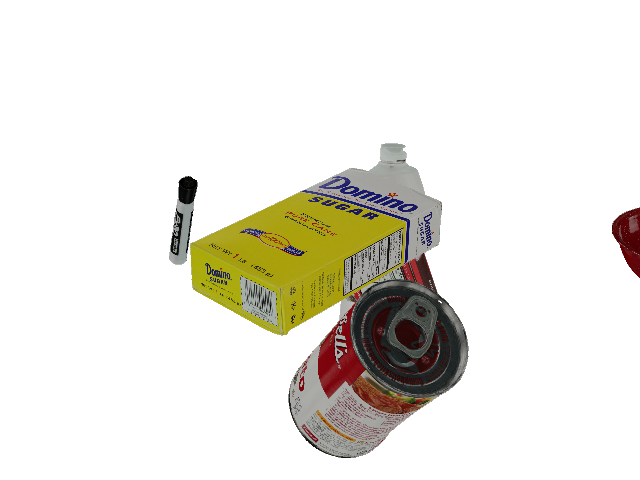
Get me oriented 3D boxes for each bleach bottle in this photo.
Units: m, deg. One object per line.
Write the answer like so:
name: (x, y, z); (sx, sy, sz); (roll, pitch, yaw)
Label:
bleach bottle: (0.073, 0.009, 1.291); (0.102, 0.251, 0.068); (-3, 16, -17)

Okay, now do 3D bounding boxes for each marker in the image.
marker: (-0.141, -0.021, 1.097); (0.020, 0.020, 0.121); (0, -41, -15)

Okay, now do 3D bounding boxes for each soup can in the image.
soup can: (0.030, 0.074, 0.598); (0.068, 0.068, 0.102); (0, -29, -24)

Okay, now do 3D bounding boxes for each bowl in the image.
bowl: (0.395, 0.017, 1.153); (0.162, 0.055, 0.162); (0, 26, 0)

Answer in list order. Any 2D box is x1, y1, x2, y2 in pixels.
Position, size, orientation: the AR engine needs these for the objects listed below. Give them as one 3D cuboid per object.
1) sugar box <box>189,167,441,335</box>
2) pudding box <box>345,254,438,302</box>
sugar box: (0.000, 0.002, 0.785); (0.093, 0.048, 0.175); (25, 40, 35)
pudding box: (0.049, 0.020, 1.005); (0.114, 0.090, 0.039); (11, 43, 41)
